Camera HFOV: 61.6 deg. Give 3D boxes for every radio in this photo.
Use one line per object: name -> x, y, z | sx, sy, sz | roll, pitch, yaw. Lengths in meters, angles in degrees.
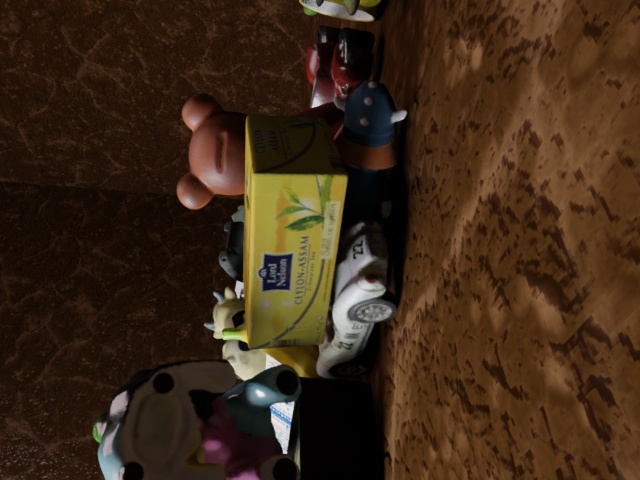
radio -> 0.001, 0.257, 0.524 | 0.131, 0.073, 0.229 | -94, 9, -57

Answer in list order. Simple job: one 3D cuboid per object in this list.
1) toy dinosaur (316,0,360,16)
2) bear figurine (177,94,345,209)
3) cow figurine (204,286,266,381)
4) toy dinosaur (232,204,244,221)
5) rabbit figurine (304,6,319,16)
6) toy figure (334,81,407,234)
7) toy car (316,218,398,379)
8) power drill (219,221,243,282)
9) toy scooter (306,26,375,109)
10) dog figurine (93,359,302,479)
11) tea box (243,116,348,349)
toy dinosaur -> 0.018, -0.296, 0.442 | 0.472, 0.105, 0.198 | -122, 42, -59
bear figurine -> -0.038, -0.079, 0.543 | 0.132, 0.196, 0.120 | -132, 43, -85
cow figurine -> -0.104, 0.135, 0.779 | 0.195, 0.127, 0.085 | -112, 39, -73
toy dinosaur -> -0.081, 0.002, 1.015 | 0.405, 0.192, 0.131 | -104, 16, -78
rabbit figurine -> 0.007, -0.365, 0.678 | 0.170, 0.121, 0.159 | -107, 14, -84
toy figure -> 0.034, -0.062, 0.455 | 0.058, 0.064, 0.154 | -102, 18, -53
toy car -> 0.027, 0.062, 0.484 | 0.201, 0.056, 0.073 | 100, 173, -53
power drill -> -0.058, -0.008, 0.833 | 0.207, 0.086, 0.232 | -30, 41, 29
toy scooter -> 0.020, -0.187, 0.654 | 0.184, 0.075, 0.135 | -107, 25, -66
dog figurine -> -0.107, 0.195, 0.483 | 0.219, 0.191, 0.108 | 127, 144, -49
tea box -> -0.027, -0.004, 0.436 | 0.098, 0.068, 0.169 | -107, 18, -54
